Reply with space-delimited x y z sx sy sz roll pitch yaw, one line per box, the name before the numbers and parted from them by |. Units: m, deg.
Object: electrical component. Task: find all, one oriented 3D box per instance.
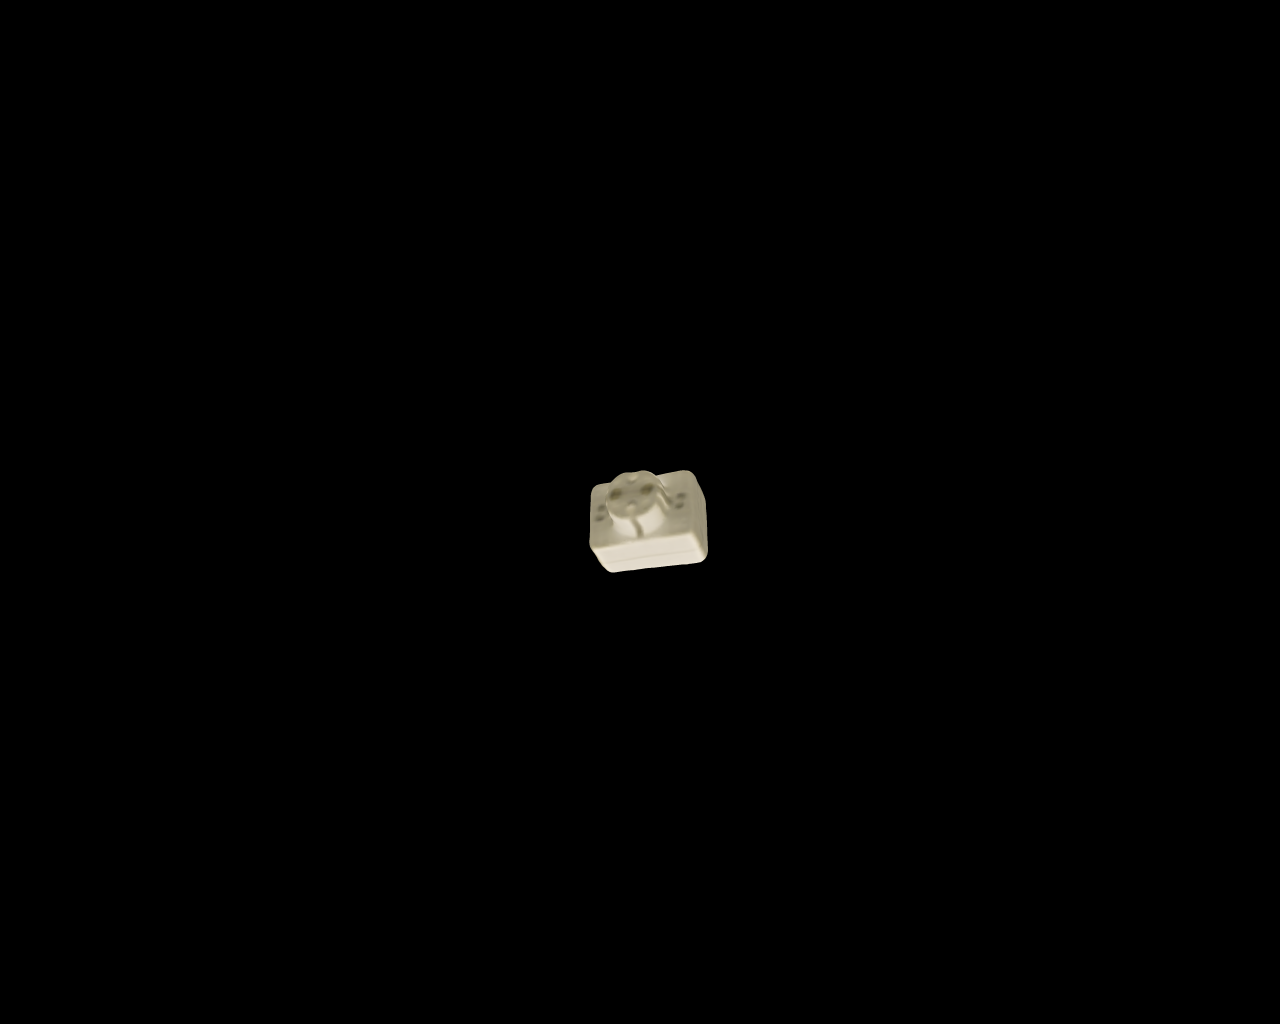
electrical component | 0.001 -0.003 0.650 0.066 0.047 0.076 -8 -32 14
